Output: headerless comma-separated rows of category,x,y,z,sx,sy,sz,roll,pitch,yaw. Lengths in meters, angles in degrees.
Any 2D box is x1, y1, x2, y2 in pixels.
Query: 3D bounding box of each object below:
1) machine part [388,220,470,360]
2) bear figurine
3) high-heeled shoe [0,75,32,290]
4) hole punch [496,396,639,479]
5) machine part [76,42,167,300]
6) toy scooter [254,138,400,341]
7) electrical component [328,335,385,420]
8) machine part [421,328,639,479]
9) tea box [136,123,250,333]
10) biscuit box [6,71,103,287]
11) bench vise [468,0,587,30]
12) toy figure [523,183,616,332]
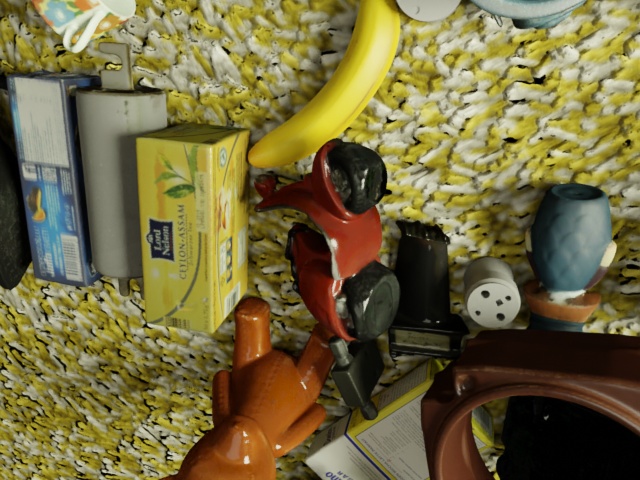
machine part,0.095,0.049,0.492,0.084,0.039,0.138,2,112,22
bear figurine,-0.061,0.156,0.483,0.120,0.196,0.131,18,112,10
high-heeled shoe,-0.357,-0.076,0.538,0.145,0.086,0.248,17,108,10
hole punch,0.230,0.173,0.485,0.116,0.092,0.142,15,116,32
machine part,-0.178,-0.054,0.500,0.079,0.079,0.243,8,110,11
toy scooter,-0.001,-0.001,0.469,0.135,0.075,0.183,15,124,37
electrical component,0.038,0.122,0.513,0.021,0.063,0.094,-14,109,35
machine part,0.185,0.175,0.405,0.202,0.087,0.200,-3,102,33
tea box,-0.110,-0.014,0.487,0.068,0.098,0.169,7,109,10
biscuit box,-0.245,-0.057,0.524,0.059,0.063,0.202,8,112,11
bench vise,0.112,-0.218,0.286,0.129,0.241,0.223,-13,115,11
toy figure,0.204,0.032,0.447,0.058,0.064,0.154,-13,116,-22
